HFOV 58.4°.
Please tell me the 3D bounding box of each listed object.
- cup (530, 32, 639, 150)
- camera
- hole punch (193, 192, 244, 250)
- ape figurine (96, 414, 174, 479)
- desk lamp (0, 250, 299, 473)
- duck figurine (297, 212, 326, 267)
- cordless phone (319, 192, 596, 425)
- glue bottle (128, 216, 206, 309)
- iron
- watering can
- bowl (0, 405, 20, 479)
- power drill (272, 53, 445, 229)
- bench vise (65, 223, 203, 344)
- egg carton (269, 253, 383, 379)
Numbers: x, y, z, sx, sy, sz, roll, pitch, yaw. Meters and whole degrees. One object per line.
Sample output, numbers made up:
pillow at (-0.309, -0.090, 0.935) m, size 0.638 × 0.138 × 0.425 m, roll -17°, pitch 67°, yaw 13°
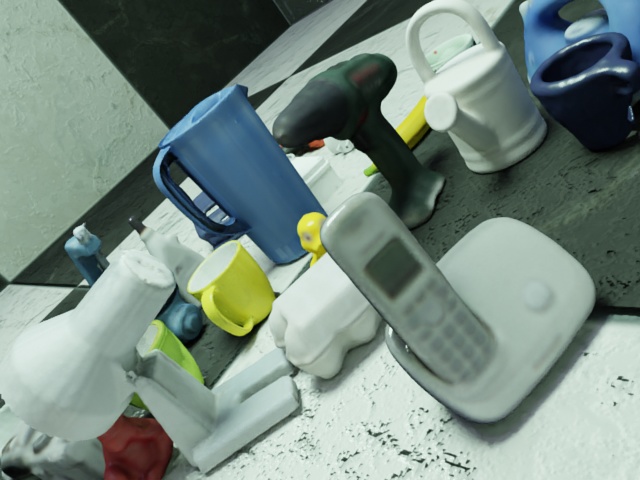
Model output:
cup at (0.268, -0.133, 0.543) m, size 0.091 × 0.095 × 0.117 m, roll -39°, pitch 23°, yaw -1°
camera at (-0.307, 0.236, 0.706) m, size 0.143 × 0.101 × 0.137 m, roll -27°, pitch 26°, yaw 26°
hole punch at (-0.179, -0.049, 1.048) m, size 0.108 × 0.091 × 0.101 m, roll -37°, pitch 24°, yaw 4°
ape figurine at (-0.201, 0.215, 0.601) m, size 0.078 × 0.092 × 0.076 m, roll -43°, pitch 24°, yaw -9°
desk lamp at (-0.163, 0.123, 0.558) m, size 0.203 × 0.214 × 0.117 m, roll -36°, pitch 24°, yaw 6°
duck figurine at (0.006, 0.002, 0.691) m, size 0.077 × 0.086 × 0.104 m, roll -38°, pitch 23°, yaw 1°
cordless phone at (0.095, 0.021, 0.401) m, size 0.148 × 0.185 × 0.094 m, roll -46°, pitch 24°, yaw -15°
glue bottle at (-0.229, 0.027, 0.878) m, size 0.037 × 0.173 × 0.078 m, roll -10°, pitch 37°, yaw 48°
iron at (0.291, -0.235, 0.634) m, size 0.119 × 0.142 × 0.257 m, roll -42°, pitch 24°, yaw -7°
watering can at (0.167, -0.175, 0.640) m, size 0.100 × 0.194 × 0.173 m, roll -28°, pitch 26°, yaw 24°
bowl at (-0.441, 0.303, 0.813) m, size 0.167 × 0.075 × 0.167 m, roll -31°, pitch 24°, yaw 17°
power drill at (0.057, -0.113, 0.671) m, size 0.075 × 0.209 × 0.230 m, roll -18°, pitch 31°, yaw 40°
bench vise at (-0.301, 0.083, 0.822) m, size 0.207 × 0.220 × 0.121 m, roll -27°, pitch 26°, yaw 25°
egg carton at (0.019, 0.065, 0.580) m, size 0.150 × 0.069 × 0.107 m, roll -43°, pitch 24°, yaw -10°
